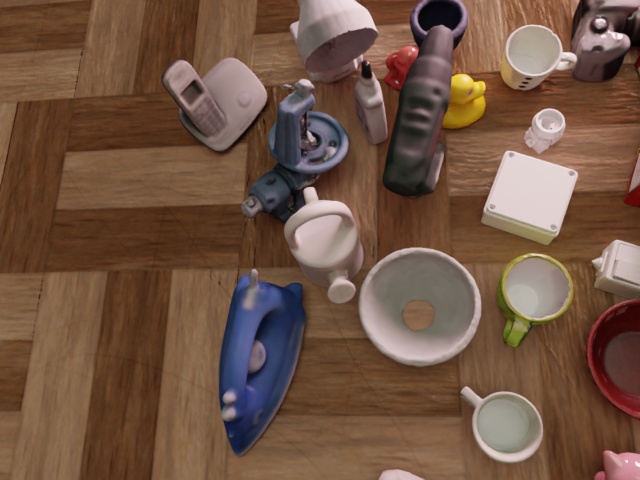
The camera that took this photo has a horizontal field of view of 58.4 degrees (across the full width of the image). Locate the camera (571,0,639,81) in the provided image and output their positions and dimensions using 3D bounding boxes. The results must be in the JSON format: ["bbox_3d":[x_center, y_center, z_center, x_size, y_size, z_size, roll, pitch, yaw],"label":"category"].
[{"bbox_3d":[0.475,-0.335,0.900,0.136,0.101,0.143,7,73,10],"label":"camera"}]

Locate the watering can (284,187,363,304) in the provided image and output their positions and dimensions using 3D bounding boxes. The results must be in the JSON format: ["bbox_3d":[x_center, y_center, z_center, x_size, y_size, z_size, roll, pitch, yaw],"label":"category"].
[{"bbox_3d":[0.009,0.002,0.803,0.101,0.194,0.172,-39,71,-6],"label":"watering can"}]

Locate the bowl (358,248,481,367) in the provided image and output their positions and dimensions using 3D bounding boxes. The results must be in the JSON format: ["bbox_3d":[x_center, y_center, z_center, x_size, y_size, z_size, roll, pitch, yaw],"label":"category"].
[{"bbox_3d":[0.140,0.099,0.816,0.167,0.075,0.167,-2,72,7],"label":"bowl"}]

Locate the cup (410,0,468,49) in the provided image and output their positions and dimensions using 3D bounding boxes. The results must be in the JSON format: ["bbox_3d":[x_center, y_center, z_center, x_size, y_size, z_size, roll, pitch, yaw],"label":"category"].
[{"bbox_3d":[0.196,-0.350,0.946,0.091,0.095,0.118,9,73,11],"label":"cup"}]

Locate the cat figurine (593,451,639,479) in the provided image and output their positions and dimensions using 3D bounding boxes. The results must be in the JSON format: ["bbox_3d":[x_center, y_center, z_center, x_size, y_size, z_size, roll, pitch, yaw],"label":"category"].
[{"bbox_3d":[0.384,0.312,0.689,0.067,0.118,0.127,-19,70,2],"label":"cat figurine"}]

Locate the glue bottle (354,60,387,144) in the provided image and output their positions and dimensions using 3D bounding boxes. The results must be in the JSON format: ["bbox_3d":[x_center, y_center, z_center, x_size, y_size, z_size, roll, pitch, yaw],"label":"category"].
[{"bbox_3d":[0.076,-0.218,0.878,0.037,0.173,0.078,-22,70,0],"label":"glue bottle"}]

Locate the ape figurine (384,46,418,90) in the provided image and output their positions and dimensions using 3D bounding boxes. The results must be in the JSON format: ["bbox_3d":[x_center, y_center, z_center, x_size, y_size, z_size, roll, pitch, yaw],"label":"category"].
[{"bbox_3d":[0.143,-0.282,0.933,0.076,0.092,0.078,-12,71,4],"label":"ape figurine"}]

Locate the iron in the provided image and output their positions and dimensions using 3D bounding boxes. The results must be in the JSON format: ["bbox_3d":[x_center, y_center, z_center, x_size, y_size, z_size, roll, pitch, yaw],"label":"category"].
[{"bbox_3d":[-0.099,0.168,0.791,0.118,0.141,0.258,7,73,10],"label":"iron"}]

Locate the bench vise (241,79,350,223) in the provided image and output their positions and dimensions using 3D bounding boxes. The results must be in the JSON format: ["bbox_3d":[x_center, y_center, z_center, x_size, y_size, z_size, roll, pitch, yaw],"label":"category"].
[{"bbox_3d":[-0.034,-0.121,0.836,0.121,0.220,0.207,20,76,14],"label":"bench vise"}]

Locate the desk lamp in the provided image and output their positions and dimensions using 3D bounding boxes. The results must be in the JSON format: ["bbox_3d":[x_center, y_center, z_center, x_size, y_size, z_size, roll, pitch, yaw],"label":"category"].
[{"bbox_3d":[0.006,-0.340,0.906,0.118,0.214,0.203,-23,70,0],"label":"desk lamp"}]

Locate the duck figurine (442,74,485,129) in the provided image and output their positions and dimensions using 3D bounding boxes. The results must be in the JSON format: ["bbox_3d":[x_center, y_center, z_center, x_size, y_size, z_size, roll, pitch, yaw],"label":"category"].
[{"bbox_3d":[0.213,-0.228,0.908,0.104,0.086,0.077,-3,71,7],"label":"duck figurine"}]

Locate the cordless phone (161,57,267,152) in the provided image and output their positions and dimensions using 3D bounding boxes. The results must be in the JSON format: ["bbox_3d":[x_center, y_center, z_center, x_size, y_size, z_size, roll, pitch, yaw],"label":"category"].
[{"bbox_3d":[-0.170,-0.241,0.913,0.094,0.185,0.148,33,79,17],"label":"cordless phone"}]

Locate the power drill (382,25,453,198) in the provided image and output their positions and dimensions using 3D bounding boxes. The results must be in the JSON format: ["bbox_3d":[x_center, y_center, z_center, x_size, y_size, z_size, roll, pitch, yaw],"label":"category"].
[{"bbox_3d":[0.144,-0.157,0.829,0.075,0.208,0.230,13,74,12],"label":"power drill"}]

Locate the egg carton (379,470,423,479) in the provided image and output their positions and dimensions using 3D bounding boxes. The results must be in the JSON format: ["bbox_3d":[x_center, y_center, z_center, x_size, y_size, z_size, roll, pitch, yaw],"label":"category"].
[{"bbox_3d":[0.133,0.367,0.731,0.150,0.069,0.107,20,76,14],"label":"egg carton"}]
